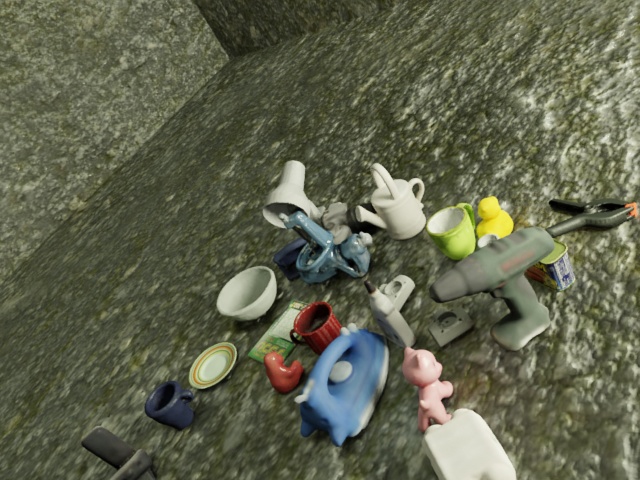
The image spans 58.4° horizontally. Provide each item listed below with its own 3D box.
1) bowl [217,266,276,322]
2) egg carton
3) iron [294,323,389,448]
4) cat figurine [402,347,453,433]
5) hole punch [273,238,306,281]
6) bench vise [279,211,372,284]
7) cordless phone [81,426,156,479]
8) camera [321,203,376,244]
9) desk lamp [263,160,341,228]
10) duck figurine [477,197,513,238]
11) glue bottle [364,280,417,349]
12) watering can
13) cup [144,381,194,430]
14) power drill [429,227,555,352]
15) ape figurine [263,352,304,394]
[{"bbox_3d":[-0.173,0.149,1.450,0.167,0.075,0.167,-22,34,16],"label":"bowl"},{"bbox_3d":[0.224,0.331,0.868,0.107,0.070,0.150,-32,32,1],"label":"egg carton"},{"bbox_3d":[0.042,0.244,1.074,0.118,0.142,0.259,-1,44,40],"label":"iron"},{"bbox_3d":[0.178,0.245,0.978,0.067,0.118,0.128,-19,35,21],"label":"cat figurine"},{"bbox_3d":[-0.073,0.036,1.501,0.108,0.091,0.101,-33,32,-1],"label":"hole punch"},{"bbox_3d":[0.011,-0.002,1.357,0.207,0.220,0.121,-26,33,10],"label":"bench vise"},{"bbox_3d":[-0.435,0.462,1.151,0.148,0.185,0.093,-46,35,-20],"label":"cordless phone"},{"bbox_3d":[0.078,-0.041,1.464,0.136,0.101,0.143,-23,33,15],"label":"camera"},{"bbox_3d":[-0.049,-0.093,1.538,0.117,0.214,0.203,-12,38,29],"label":"desk lamp"},{"bbox_3d":[0.368,-0.048,1.237,0.077,0.086,0.105,-7,41,35],"label":"duck figurine"},{"bbox_3d":[0.127,0.139,1.112,0.037,0.173,0.077,-43,34,-16],"label":"glue bottle"},{"bbox_3d":[0.168,-0.096,1.372,0.173,0.194,0.100,-46,35,-20],"label":"watering can"},{"bbox_3d":[-0.310,0.368,1.255,0.117,0.095,0.091,-20,34,19],"label":"cup"},{"bbox_3d":[0.312,0.090,0.985,0.230,0.209,0.075,-37,32,-6],"label":"power drill"},{"bbox_3d":[-0.085,0.269,1.196,0.077,0.092,0.076,0,44,40],"label":"ape figurine"}]
